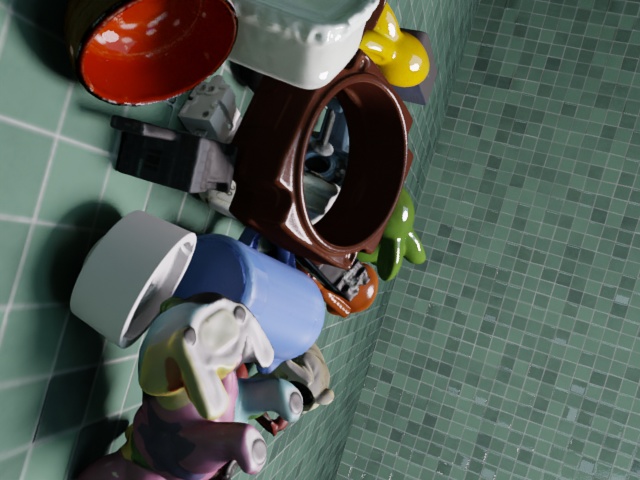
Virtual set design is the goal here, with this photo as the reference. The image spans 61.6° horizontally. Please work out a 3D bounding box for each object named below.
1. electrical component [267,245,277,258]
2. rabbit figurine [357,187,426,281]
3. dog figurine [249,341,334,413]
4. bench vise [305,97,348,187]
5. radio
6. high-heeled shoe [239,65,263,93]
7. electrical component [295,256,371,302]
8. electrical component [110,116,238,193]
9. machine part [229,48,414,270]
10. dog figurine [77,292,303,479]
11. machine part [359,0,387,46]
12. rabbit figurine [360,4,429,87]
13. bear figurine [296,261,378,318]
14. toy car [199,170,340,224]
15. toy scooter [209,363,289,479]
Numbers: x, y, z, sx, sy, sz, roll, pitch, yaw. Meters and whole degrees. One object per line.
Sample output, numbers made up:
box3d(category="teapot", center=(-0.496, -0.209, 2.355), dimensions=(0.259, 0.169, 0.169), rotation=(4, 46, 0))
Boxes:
box3d(category="electrical component", center=(-0.074, 0.048, 0.842), dimensions=(0.063, 0.021, 0.094), rotation=(86, 21, -52))
box3d(category="rabbit figurine", center=(0.084, -0.019, 0.801), dimensions=(0.121, 0.159, 0.170), rotation=(-26, 175, -21))
box3d(category="dog figurine", center=(-0.023, 0.187, 0.914), dimensions=(0.190, 0.172, 0.121), rotation=(-42, 157, -50))
box3d(category="bench vise", center=(0.013, -0.136, 0.756), dimensions=(0.224, 0.129, 0.240), rotation=(-50, 166, -36))
box3d(category="radio", center=(0.137, -0.318, 0.989), dimensions=(0.229, 0.131, 0.073), rotation=(5, 101, -74))
box3d(category="high-heeled shoe", center=(-0.023, -0.276, 0.576), dimensions=(0.248, 0.086, 0.145), rotation=(-66, 166, -7))
box3d(category="electrical component", center=(0.004, 0.025, 0.817), dimensions=(0.058, 0.114, 0.134), rotation=(-44, -159, -10))
box3d(category="electrical component", center=(-0.124, -0.069, 0.444), dimensions=(0.119, 0.075, 0.047), rotation=(-24, 129, -75))
box3d(category="machine part", center=(0.010, -0.083, 0.569), dimensions=(0.201, 0.087, 0.201), rotation=(36, 74, -51))
box3d(category="dog figurine", center=(-0.142, 0.160, 0.496), dimensions=(0.191, 0.219, 0.108), rotation=(61, 26, -11))
box3d(category="machine part", center=(0.035, -0.292, 0.562), dimensions=(0.179, 0.056, 0.179), rotation=(-171, -90, -73))
box3d(category="rabbit figurine", center=(0.064, -0.261, 0.719), dimensions=(0.162, 0.173, 0.122), rotation=(56, 56, -77))
box3d(category="bear figurine", center=(0.002, 0.070, 0.964), dimensions=(0.132, 0.196, 0.120), rotation=(-5, -108, 62))
box3d(category="toy car", center=(-0.050, -0.053, 0.631), dimensions=(0.201, 0.056, 0.073), rotation=(13, 111, -46))
box3d(category="toy scooter", center=(-0.119, 0.246, 0.689), dimensions=(0.075, 0.135, 0.184), rotation=(89, 25, -54))
